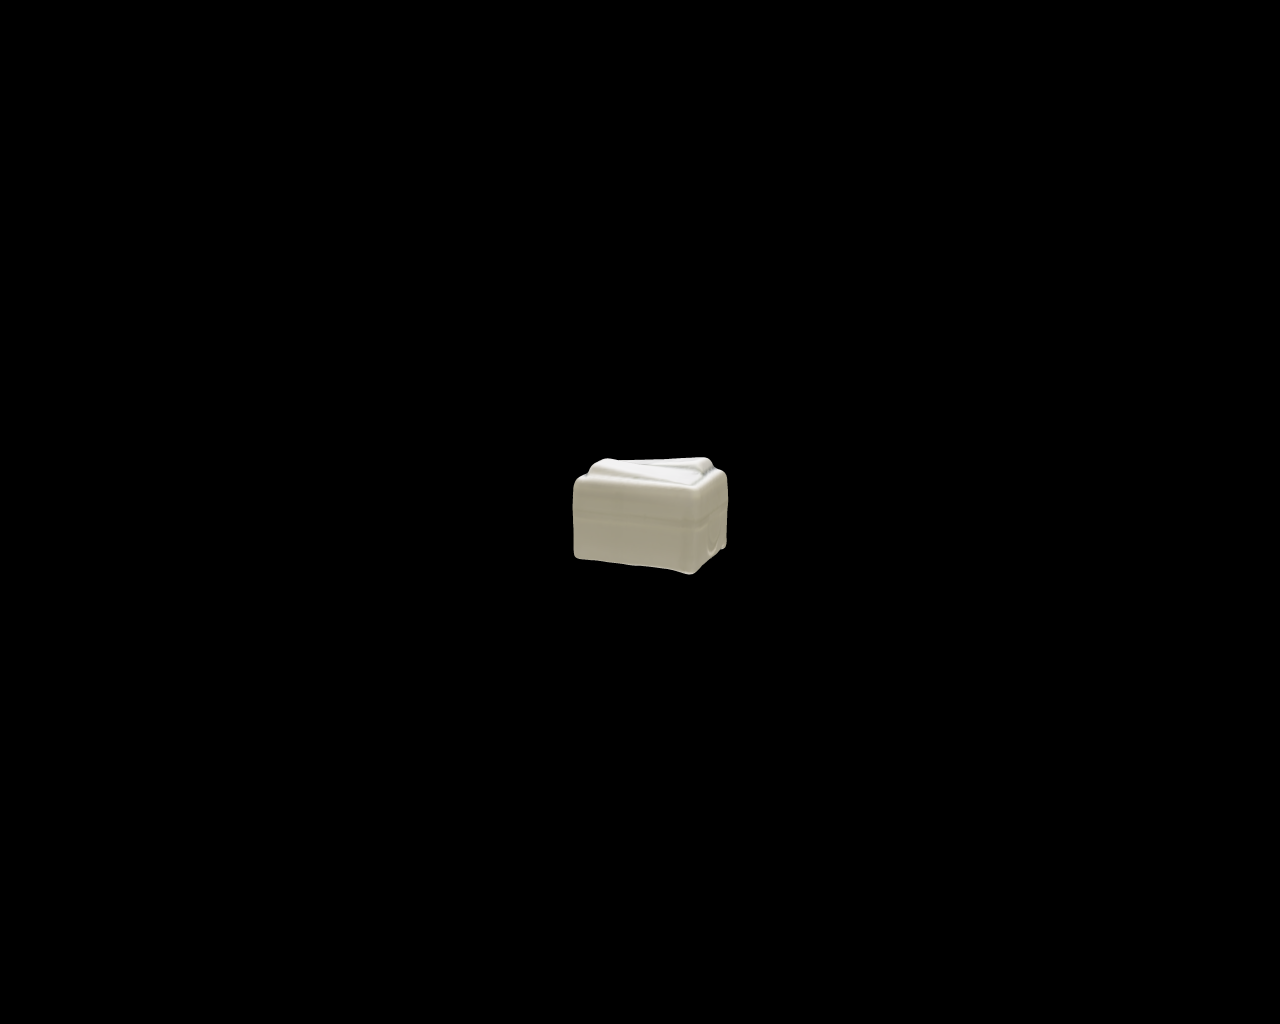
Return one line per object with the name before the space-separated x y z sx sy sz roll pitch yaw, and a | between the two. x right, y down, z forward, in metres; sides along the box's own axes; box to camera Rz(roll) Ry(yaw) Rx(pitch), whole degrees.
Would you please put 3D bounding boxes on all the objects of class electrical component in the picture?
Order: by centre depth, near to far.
electrical component | 0.001 -0.003 0.650 0.096 0.061 0.062 6 16 22
